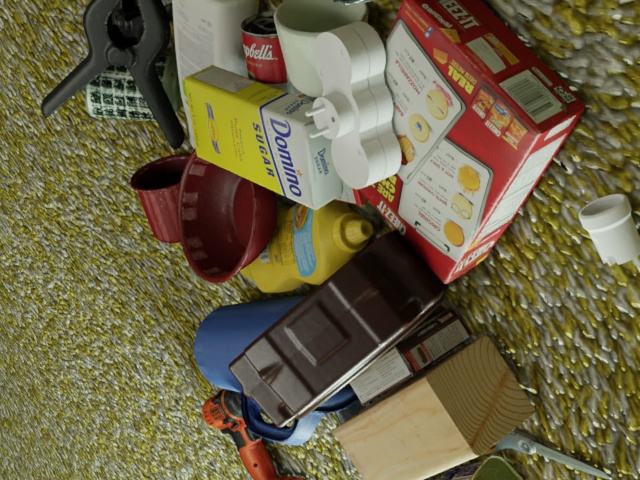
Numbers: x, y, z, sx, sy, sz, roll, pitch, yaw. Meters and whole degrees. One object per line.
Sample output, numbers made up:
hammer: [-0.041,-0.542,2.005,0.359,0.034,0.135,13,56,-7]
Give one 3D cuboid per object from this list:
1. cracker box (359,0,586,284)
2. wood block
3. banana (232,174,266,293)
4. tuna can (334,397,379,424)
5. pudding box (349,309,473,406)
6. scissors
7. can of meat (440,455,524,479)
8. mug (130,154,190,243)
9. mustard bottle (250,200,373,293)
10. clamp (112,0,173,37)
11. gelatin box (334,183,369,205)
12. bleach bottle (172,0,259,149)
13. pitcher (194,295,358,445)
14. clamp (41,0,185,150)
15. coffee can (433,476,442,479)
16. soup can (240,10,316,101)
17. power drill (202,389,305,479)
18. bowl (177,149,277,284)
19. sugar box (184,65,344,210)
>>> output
cracker box: [0.113,-0.090,0.920,0.164,0.072,0.214,50,146,19]
wood block: [0.110,0.184,1.084,0.090,0.090,0.206,57,146,7]
banana: [-0.090,-0.030,1.270,0.070,0.037,0.198,15,130,23]
tuna can: [0.051,0.196,1.250,0.086,0.033,0.086,33,138,35]
pudding box: [0.090,0.121,1.092,0.039,0.089,0.114,55,146,9]
scissors: [0.197,0.186,1.067,0.202,0.016,0.096,-5,110,54]
can of meat: [0.178,0.279,1.114,0.102,0.057,0.084,47,149,-4]
mug: [-0.167,-0.051,1.318,0.117,0.093,0.081,-6,121,16]
mustard bottle: [-0.007,0.001,1.153,0.192,0.058,0.096,-13,77,55]
clamp: [-0.226,-0.273,1.261,0.172,0.039,0.120,-40,74,50]
gelatin box: [0.015,-0.079,1.096,0.089,0.030,0.073,15,128,47]
bleach bottle: [-0.120,-0.182,1.168,0.103,0.068,0.251,43,145,27]
pitcher: [-0.054,0.139,1.255,0.243,0.149,0.145,-7,114,58]
clamp: [-0.207,-0.199,1.170,0.164,0.036,0.210,19,121,-8]
coffee can: [0.116,0.326,1.201,0.103,0.102,0.141,58,147,4]
soup can: [-0.039,-0.170,1.064,0.069,0.068,0.102,26,134,41]
power drill: [-0.081,0.281,1.471,0.187,0.057,0.185,61,150,4]
bowl: [-0.095,-0.033,1.175,0.162,0.055,0.162,1,92,53]
sugar box: [-0.056,-0.102,1.036,0.176,0.048,0.093,27,136,41]
